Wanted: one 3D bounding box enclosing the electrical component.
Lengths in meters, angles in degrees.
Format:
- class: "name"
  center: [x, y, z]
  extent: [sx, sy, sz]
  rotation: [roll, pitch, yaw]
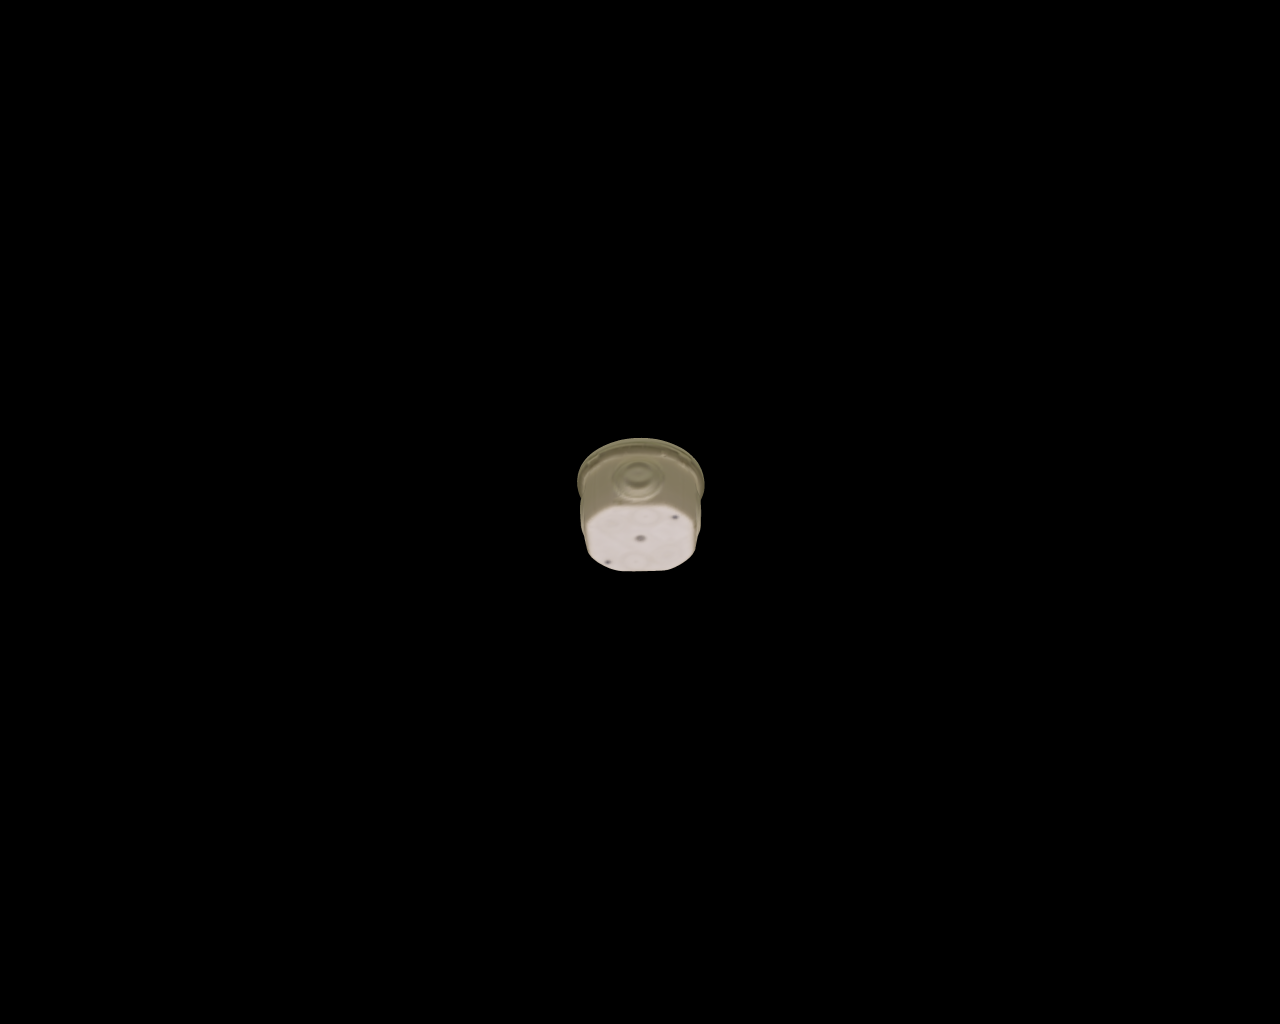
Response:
- class: "electrical component"
  center: [0.001, -0.003, 0.650]
  extent: [0.080, 0.051, 0.080]
  rotation: [0, -40, 0]
